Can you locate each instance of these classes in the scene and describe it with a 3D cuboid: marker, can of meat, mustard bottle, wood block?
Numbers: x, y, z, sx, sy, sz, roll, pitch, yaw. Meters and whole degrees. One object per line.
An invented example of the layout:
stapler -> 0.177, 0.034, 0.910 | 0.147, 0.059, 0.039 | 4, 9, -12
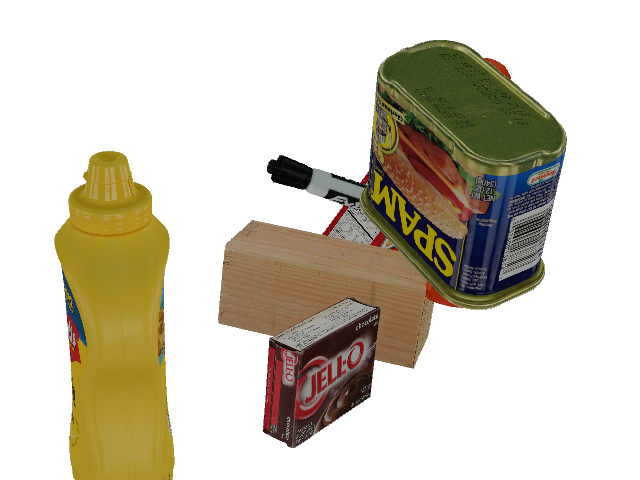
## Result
marker -> 0.020, -0.031, 0.717 | 0.121, 0.020, 0.020 | 18, -6, -20
can of meat -> 0.065, -0.033, 0.499 | 0.057, 0.084, 0.102 | -21, 48, -23
mustard bottle -> -0.108, 0.044, 0.565 | 0.058, 0.192, 0.096 | -3, 28, -12
wood block -> 0.009, 0.053, 1.092 | 0.206, 0.091, 0.090 | 12, 22, 12

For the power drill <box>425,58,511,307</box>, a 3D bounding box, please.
power drill -> 0.125, -0.040, 0.891 | 0.057, 0.188, 0.184 | 10, 32, 10

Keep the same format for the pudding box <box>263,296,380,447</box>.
pudding box -> 0.002, 0.106, 0.885 | 0.039, 0.090, 0.113 | 21, 29, 30

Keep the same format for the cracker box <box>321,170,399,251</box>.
cracker box -> 0.101, -0.050, 1.239 | 0.163, 0.072, 0.214 | -22, -25, -47
